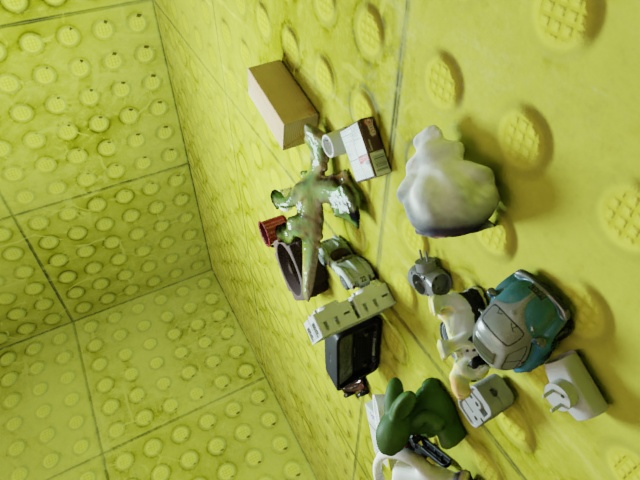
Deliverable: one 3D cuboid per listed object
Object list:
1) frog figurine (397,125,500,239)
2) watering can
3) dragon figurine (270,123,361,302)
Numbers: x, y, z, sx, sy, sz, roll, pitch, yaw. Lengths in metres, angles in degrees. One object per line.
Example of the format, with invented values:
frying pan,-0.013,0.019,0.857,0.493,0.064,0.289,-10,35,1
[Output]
frog figurine,0.176,-0.085,0.725,0.137,0.123,0.159,-6,96,36
watering can,0.235,0.581,1.117,0.224,0.106,0.342,-1,118,32
dragon figurine,0.004,-0.059,1.180,0.241,0.123,0.410,-9,91,56
